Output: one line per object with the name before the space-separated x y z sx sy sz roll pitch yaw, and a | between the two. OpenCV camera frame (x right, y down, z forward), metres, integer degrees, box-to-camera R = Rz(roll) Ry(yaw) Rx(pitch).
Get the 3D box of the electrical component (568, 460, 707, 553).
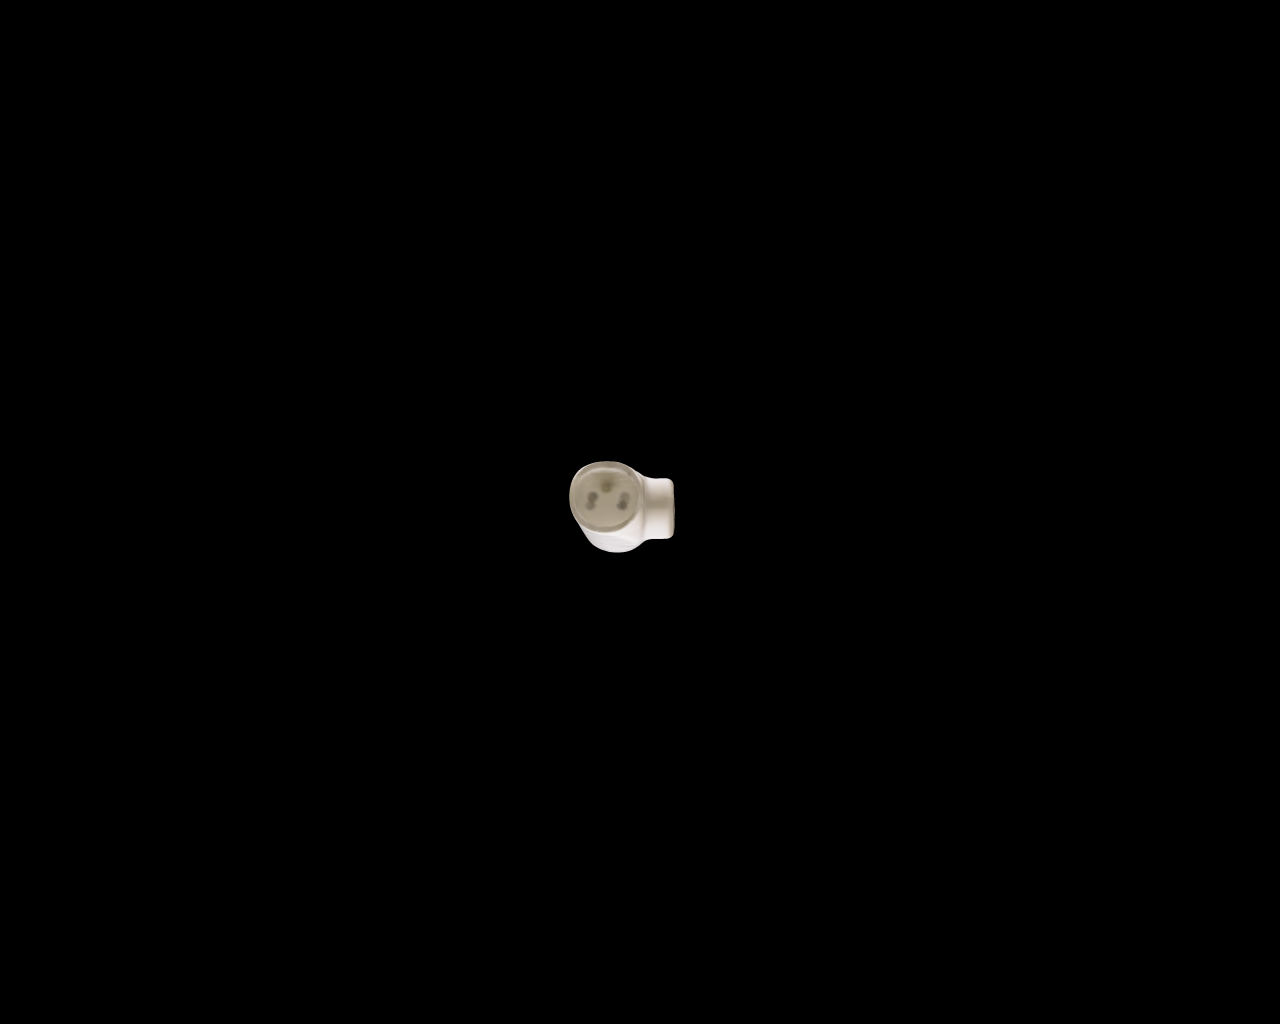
electrical component | 0.001 -0.003 0.650 0.079 0.044 0.077 -1 -11 4
